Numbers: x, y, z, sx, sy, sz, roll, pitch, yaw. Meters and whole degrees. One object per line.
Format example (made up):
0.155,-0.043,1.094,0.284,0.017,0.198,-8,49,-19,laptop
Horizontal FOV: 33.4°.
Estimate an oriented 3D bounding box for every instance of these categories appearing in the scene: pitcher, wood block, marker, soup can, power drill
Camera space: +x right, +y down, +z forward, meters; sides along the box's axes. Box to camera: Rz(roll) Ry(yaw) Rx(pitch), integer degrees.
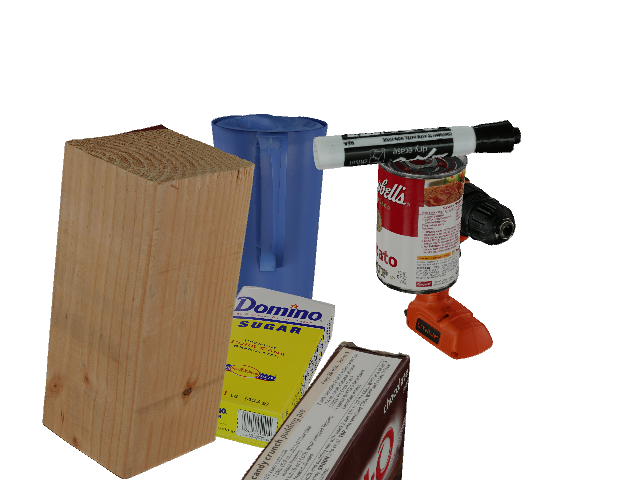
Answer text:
-0.061,-0.022,1.239,0.145,0.243,0.148,13,19,38,pitcher
-0.117,0.039,0.713,0.090,0.206,0.090,24,24,34,wood block
0.056,-0.055,0.616,0.121,0.020,0.020,-6,1,-8,marker
0.078,-0.018,0.832,0.068,0.102,0.068,0,27,0,soup can
0.137,0.023,1.094,0.057,0.188,0.185,-15,25,-23,power drill

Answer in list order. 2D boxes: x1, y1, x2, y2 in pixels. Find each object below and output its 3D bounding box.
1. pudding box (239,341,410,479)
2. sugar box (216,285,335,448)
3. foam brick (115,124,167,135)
0.004,0.111,0.468,0.039,0.090,0.113,12,31,18,pudding box
-0.053,0.105,0.935,0.093,0.048,0.176,12,32,9,sugar box
-0.169,-0.069,0.992,0.078,0.053,0.051,-18,32,-25,foam brick
